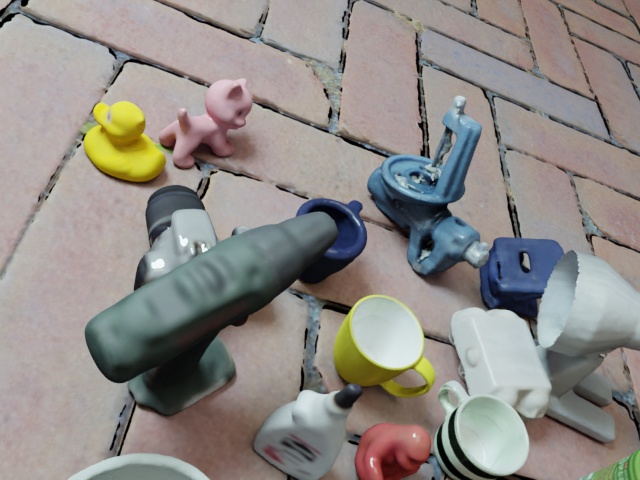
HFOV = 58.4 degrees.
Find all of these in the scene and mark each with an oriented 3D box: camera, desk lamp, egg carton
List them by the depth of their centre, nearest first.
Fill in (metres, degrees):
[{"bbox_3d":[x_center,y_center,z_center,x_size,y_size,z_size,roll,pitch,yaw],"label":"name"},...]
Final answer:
[{"bbox_3d":[-0.136,0.001,0.642,0.143,0.100,0.136,-2,55,-28],"label":"camera"},{"bbox_3d":[0.338,0.128,0.703,0.203,0.213,0.118,27,46,-5],"label":"desk lamp"},{"bbox_3d":[0.222,0.155,0.721,0.107,0.069,0.150,6,51,-23],"label":"egg carton"}]

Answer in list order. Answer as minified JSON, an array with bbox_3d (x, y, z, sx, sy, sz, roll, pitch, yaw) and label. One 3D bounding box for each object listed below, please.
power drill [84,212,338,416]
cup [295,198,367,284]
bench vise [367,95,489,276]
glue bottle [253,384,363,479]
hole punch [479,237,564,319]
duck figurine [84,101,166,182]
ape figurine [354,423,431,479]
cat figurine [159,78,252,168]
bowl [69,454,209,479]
[{"bbox_3d":[-0.101,0.073,0.526,0.230,0.208,0.075,-26,68,-39],"label":"power drill"},{"bbox_3d":[0.007,0.003,0.718,0.091,0.095,0.118,38,46,6],"label":"cup"},{"bbox_3d":[0.176,-0.071,0.778,0.207,0.219,0.122,43,47,11],"label":"bench vise"},{"bbox_3d":[-0.003,0.169,0.522,0.078,0.173,0.037,29,46,-2],"label":"glue bottle"},{"bbox_3d":[0.293,0.047,0.831,0.101,0.091,0.108,19,47,-12],"label":"hole punch"},{"bbox_3d":[-0.236,-0.128,0.706,0.104,0.086,0.077,30,46,-2],"label":"duck figurine"},{"bbox_3d":[0.080,0.217,0.582,0.078,0.092,0.076,7,51,-22],"label":"ape figurine"},{"bbox_3d":[-0.143,-0.169,0.766,0.128,0.117,0.067,-28,69,-40],"label":"cat figurine"},{"bbox_3d":[-0.148,0.259,0.443,0.168,0.074,0.167,14,49,-16],"label":"bowl"}]
